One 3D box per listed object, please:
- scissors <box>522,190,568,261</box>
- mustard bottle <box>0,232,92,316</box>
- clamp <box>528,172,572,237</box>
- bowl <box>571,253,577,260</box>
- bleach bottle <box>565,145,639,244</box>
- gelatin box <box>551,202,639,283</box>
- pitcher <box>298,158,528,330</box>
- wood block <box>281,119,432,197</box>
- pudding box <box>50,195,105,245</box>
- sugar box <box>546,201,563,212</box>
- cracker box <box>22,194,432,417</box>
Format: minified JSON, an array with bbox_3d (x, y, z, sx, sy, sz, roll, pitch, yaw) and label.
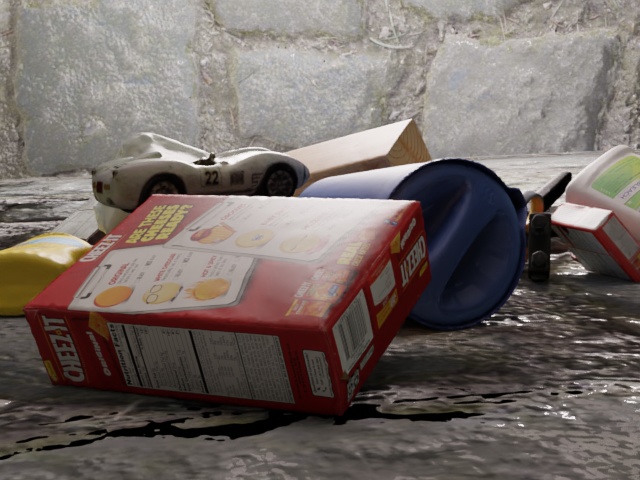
[{"bbox_3d":[0.232,-0.013,1.115,0.016,0.096,0.201,24,23,29],"label":"scissors"},{"bbox_3d":[-0.266,0.027,1.023,0.096,0.058,0.191,-5,7,2],"label":"mustard bottle"},{"bbox_3d":[0.253,-0.030,1.295,0.210,0.036,0.164,-9,29,-7],"label":"clamp"},{"bbox_3d":[0.355,-0.008,1.157,0.162,0.055,0.162,-2,7,0],"label":"bowl"},{"bbox_3d":[0.356,-0.016,1.016,0.102,0.068,0.251,-34,35,-19],"label":"bleach bottle"},{"bbox_3d":[0.271,0.001,1.033,0.030,0.073,0.089,-46,19,-8],"label":"gelatin box"},{"bbox_3d":[0.050,0.002,0.920,0.149,0.145,0.243,19,-5,-22],"label":"pitcher"},{"bbox_3d":[0.017,-0.055,1.182,0.206,0.091,0.090,-12,26,33],"label":"wood block"},{"bbox_3d":[-0.270,-0.018,1.304,0.090,0.039,0.114,-46,28,-25],"label":"pudding box"},{"bbox_3d":[0.229,-0.028,1.387,0.176,0.048,0.093,1,7,-3],"label":"sugar box"},{"bbox_3d":[-0.054,0.035,0.697,0.214,0.072,0.164,1,29,26],"label":"cracker box"}]
